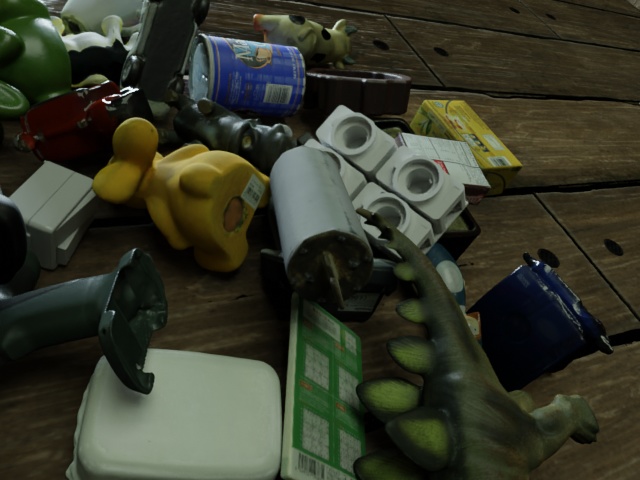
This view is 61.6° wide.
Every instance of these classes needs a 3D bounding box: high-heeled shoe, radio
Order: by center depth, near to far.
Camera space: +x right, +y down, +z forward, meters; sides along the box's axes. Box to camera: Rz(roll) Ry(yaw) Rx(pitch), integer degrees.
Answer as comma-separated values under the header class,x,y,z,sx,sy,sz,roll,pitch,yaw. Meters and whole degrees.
class,x,y,z,sx,sy,sz,roll,pitch,yaw
high-heeled shoe,-0.258,-0.046,0.405,0.086,0.249,0.145,36,57,-43
radio,0.100,-0.069,0.732,0.131,0.073,0.230,-6,52,-30

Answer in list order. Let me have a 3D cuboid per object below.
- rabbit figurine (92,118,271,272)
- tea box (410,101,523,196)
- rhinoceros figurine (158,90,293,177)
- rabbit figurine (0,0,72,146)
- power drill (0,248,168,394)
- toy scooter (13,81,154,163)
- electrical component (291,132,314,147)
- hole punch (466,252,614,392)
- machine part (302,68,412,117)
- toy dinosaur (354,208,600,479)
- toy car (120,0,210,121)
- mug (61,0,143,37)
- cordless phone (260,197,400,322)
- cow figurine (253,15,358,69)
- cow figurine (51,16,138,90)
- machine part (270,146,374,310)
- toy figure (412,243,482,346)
class,x,y,z,sx,sy,sz,roll,pitch,yaw
rabbit figurine,-0.161,-0.050,0.557,0.173,0.122,0.162,20,-3,26
tea box,0.233,-0.151,0.877,0.098,0.068,0.170,-6,51,-31
rhinoceros figurine,-0.117,-0.124,0.654,0.191,0.073,0.112,23,7,34
rabbit figurine,-0.374,-0.179,0.584,0.170,0.121,0.159,-17,79,-54
power drill,-0.225,0.084,0.393,0.207,0.085,0.232,-13,38,9
toy scooter,-0.256,-0.126,0.586,0.135,0.075,0.184,-23,18,-14
electrical component,-0.011,-0.114,0.727,0.021,0.063,0.094,-35,67,-15
hole punch,0.237,0.099,0.616,0.092,0.115,0.142,-13,55,-25
machine part,0.057,-0.230,0.831,0.179,0.056,0.179,3,23,-1
toy dinosaur,0.135,0.178,0.467,0.198,0.105,0.471,1,60,-22
toy car,-0.203,-0.257,0.699,0.073,0.056,0.201,18,86,-33
mug,-0.309,-0.318,0.775,0.110,0.080,0.107,29,53,3
cordless phone,0.000,-0.002,0.618,0.146,0.088,0.184,4,43,-22
cow figurine,-0.016,-0.326,0.888,0.127,0.085,0.195,10,17,18
cow figurine,-0.277,-0.246,0.723,0.167,0.068,0.098,-16,61,-33
machine part,-0.004,-0.021,0.514,0.079,0.079,0.243,9,32,-18
toy figure,0.147,0.079,0.618,0.064,0.057,0.154,-19,63,4
